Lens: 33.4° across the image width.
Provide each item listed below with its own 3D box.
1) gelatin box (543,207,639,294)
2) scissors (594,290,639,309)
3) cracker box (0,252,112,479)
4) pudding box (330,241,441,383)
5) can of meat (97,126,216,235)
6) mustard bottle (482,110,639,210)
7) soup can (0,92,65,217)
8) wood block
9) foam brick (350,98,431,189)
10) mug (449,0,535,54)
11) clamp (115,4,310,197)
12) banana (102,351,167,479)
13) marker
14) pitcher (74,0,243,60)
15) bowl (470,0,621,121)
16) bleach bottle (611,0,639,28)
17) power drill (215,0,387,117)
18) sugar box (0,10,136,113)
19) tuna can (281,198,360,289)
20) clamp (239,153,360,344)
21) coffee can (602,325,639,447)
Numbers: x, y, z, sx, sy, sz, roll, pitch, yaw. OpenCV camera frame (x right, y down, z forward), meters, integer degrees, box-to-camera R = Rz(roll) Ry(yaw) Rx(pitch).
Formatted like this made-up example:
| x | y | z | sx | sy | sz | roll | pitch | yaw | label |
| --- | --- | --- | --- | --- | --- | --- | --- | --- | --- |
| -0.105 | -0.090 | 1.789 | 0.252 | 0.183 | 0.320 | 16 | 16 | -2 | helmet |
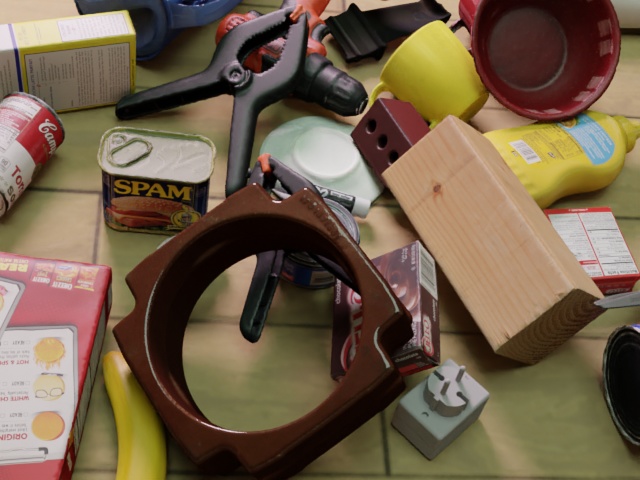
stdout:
| x | y | z | sx | sy | sz | roll | pitch | yaw | label |
| --- | --- | --- | --- | --- | --- | --- | --- | --- | --- |
| 0.256 | 0.011 | 1.024 | 0.073 | 0.030 | 0.089 | -3 | 53 | -14 | gelatin box |
| 0.308 | 0.064 | 0.950 | 0.096 | 0.016 | 0.201 | 50 | 34 | 11 | scissors |
| -0.262 | 0.112 | 0.833 | 0.164 | 0.072 | 0.213 | 7 | 53 | -3 | cracker box |
| 0.056 | 0.066 | 0.912 | 0.090 | 0.039 | 0.113 | -22 | 43 | 28 | pudding box |
| -0.149 | -0.051 | 0.969 | 0.102 | 0.084 | 0.057 | 6 | 52 | -5 | can of meat |
| 0.250 | -0.088 | 1.081 | 0.191 | 0.058 | 0.096 | -20 | 52 | -22 | mustard bottle |
| -0.289 | -0.078 | 0.978 | 0.068 | 0.068 | 0.102 | 22 | 52 | 8 | soup can |
| 0.155 | -0.001 | 0.957 | 0.090 | 0.091 | 0.206 | 22 | 32 | -53 | wood block |
| 0.077 | -0.094 | 1.050 | 0.051 | 0.053 | 0.078 | 1 | 47 | -44 | foam brick |
| 0.193 | -0.239 | 1.178 | 0.117 | 0.093 | 0.081 | -28 | 51 | 7 | mug |
| -0.091 | -0.156 | 1.057 | 0.165 | 0.036 | 0.210 | 31 | 76 | 16 | clamp |
| -0.152 | 0.172 | 0.825 | 0.069 | 0.037 | 0.197 | 9 | 52 | -4 | banana |
| -0.011 | -0.046 | 1.013 | 0.121 | 0.020 | 0.020 | 17 | 51 | -8 | marker |
| -0.137 | -0.302 | 1.142 | 0.149 | 0.145 | 0.242 | 49 | 52 | -8 | pitcher |
| 0.222 | -0.200 | 1.091 | 0.162 | 0.055 | 0.162 | 0 | 92 | -11 | bowl |
| 0.388 | -0.296 | 1.266 | 0.250 | 0.068 | 0.102 | 0 | 53 | -12 | bleach bottle |
| 0.009 | -0.230 | 1.127 | 0.184 | 0.057 | 0.187 | 32 | 68 | 17 | power drill |
| -0.269 | -0.167 | 1.035 | 0.176 | 0.093 | 0.048 | -8 | 53 | -16 | sugar box |
| -0.006 | 0.001 | 0.985 | 0.086 | 0.034 | 0.086 | 5 | 52 | -6 | tuna can |
| -0.035 | 0.006 | 0.932 | 0.120 | 0.039 | 0.171 | -24 | 61 | -3 | clamp |
| 0.328 | 0.116 | 0.906 | 0.140 | 0.103 | 0.103 | -5 | 53 | -13 | coffee can |
